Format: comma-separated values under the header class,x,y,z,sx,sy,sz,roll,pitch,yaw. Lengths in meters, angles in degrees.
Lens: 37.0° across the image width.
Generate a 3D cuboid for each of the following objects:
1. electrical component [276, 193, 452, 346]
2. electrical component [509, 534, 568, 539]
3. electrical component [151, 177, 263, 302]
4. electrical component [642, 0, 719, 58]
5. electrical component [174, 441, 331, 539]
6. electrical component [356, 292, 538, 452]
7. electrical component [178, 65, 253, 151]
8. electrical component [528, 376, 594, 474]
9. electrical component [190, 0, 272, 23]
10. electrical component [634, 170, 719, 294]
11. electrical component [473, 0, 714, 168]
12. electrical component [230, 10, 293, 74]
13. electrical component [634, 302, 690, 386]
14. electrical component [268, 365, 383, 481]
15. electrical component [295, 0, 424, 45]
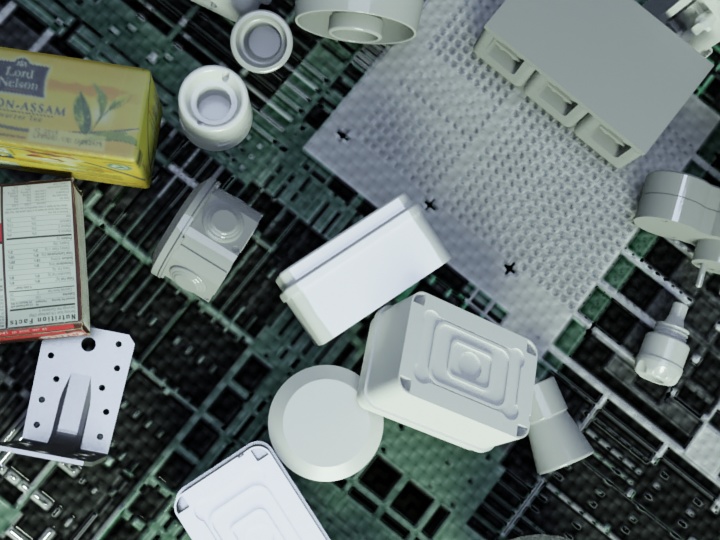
class,x,y,z,sx,sy,sz,roll,pitch,yaw
electrical component,0.000,0.000,0.769,0.113,0.078,0.057,-33,90,-9
electrical component,0.114,0.221,0.751,0.080,0.080,0.051,-19,90,-8
electrical component,-0.109,-0.021,0.761,0.051,0.080,0.080,32,81,-6
electrical component,0.268,-0.205,0.798,0.079,0.121,0.063,-40,91,-9
electrical component,-0.070,0.184,0.749,0.078,0.057,0.113,-33,87,-8
electrical component,0.061,0.073,0.751,0.113,0.057,0.078,24,60,-23
electrical component,-0.107,-0.119,0.789,0.055,0.047,0.055,1,83,-5
electrical component,0.138,0.111,0.787,0.044,0.044,0.065,-21,80,-8
electrical component,-0.085,-0.237,0.803,0.059,0.053,0.095,26,81,-2
electrical component,0.273,-0.018,0.810,0.138,0.052,0.073,18,81,-3
electrical component,0.173,-0.160,0.813,0.150,0.061,0.089,39,81,0
electrical component,-0.070,-0.167,0.789,0.044,0.065,0.044,0,102,-1
electrical component,0.230,0.054,0.805,0.035,0.035,0.061,24,79,-2
electrical component,-0.025,0.109,0.766,0.080,0.051,0.080,1,82,-5
electrical component,-0.001,-0.202,0.787,0.099,0.099,0.064,7,88,-5
